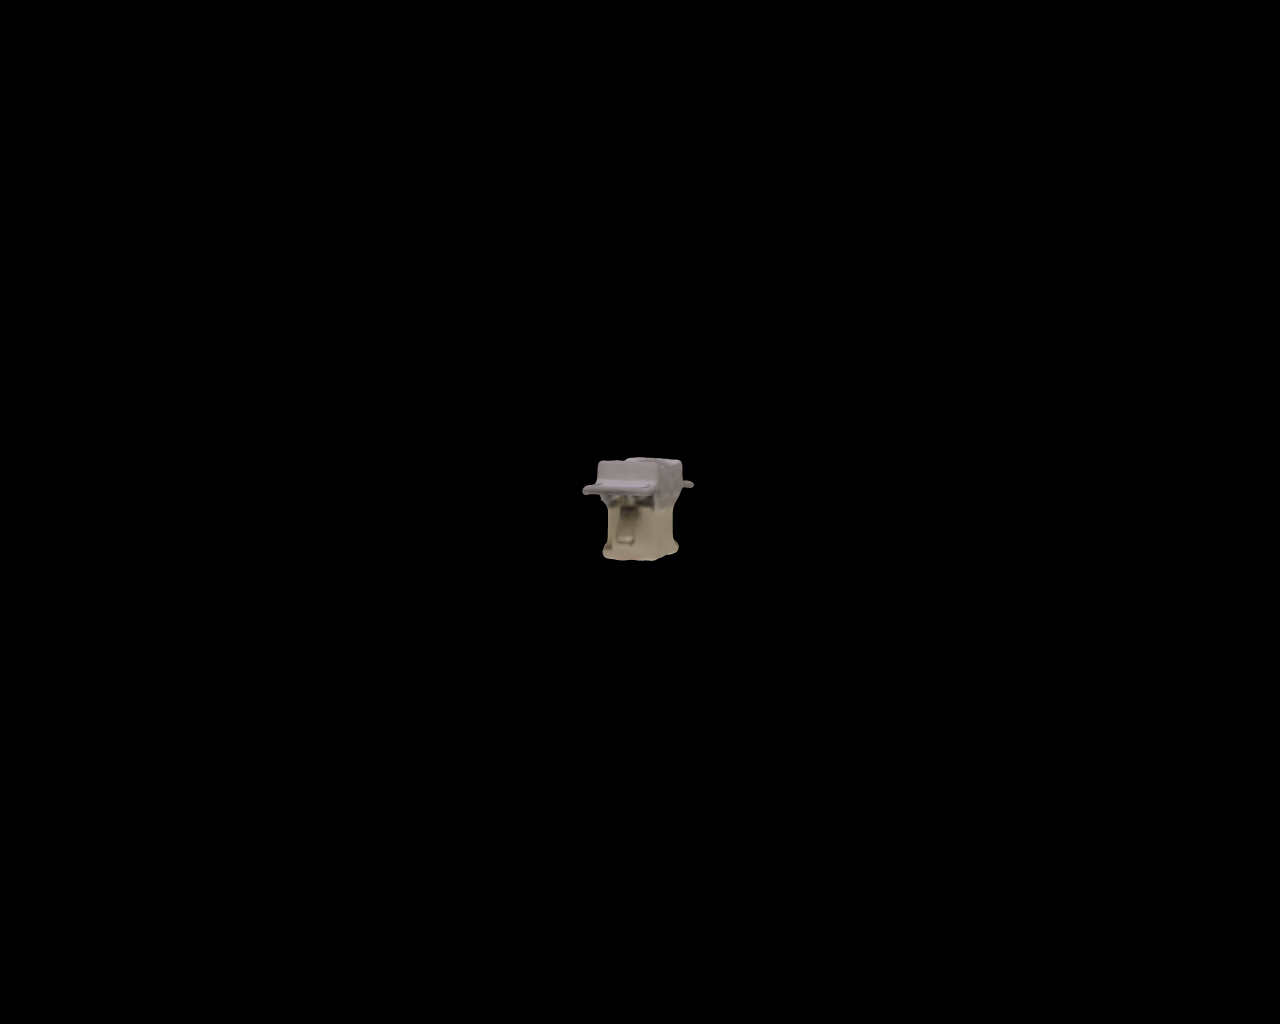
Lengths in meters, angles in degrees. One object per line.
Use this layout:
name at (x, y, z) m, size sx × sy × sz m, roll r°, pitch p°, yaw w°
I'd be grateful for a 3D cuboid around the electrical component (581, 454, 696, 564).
electrical component at (0.001, -0.003, 0.650) m, size 0.042 × 0.063 × 0.081 m, roll 2°, pitch 5°, yaw 24°
